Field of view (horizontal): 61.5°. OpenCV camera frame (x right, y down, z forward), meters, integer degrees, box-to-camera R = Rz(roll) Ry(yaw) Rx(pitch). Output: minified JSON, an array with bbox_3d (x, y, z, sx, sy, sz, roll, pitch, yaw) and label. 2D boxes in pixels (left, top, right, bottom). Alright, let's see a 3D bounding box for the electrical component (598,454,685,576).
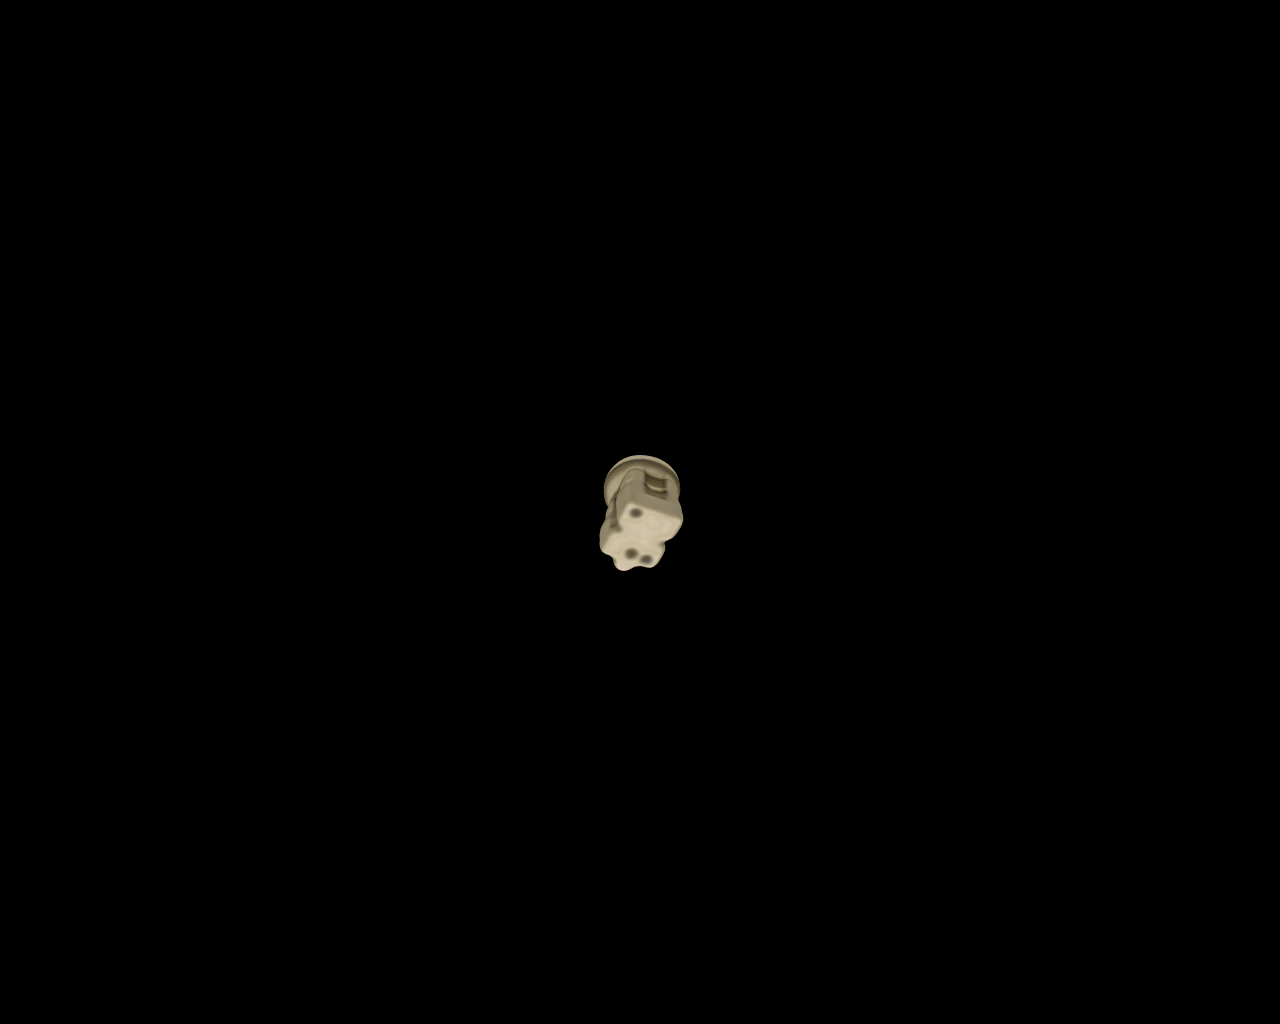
[{"bbox_3d":[0.001,-0.003,0.650,0.048,0.066,0.055,21,36,-16],"label":"electrical component"}]
